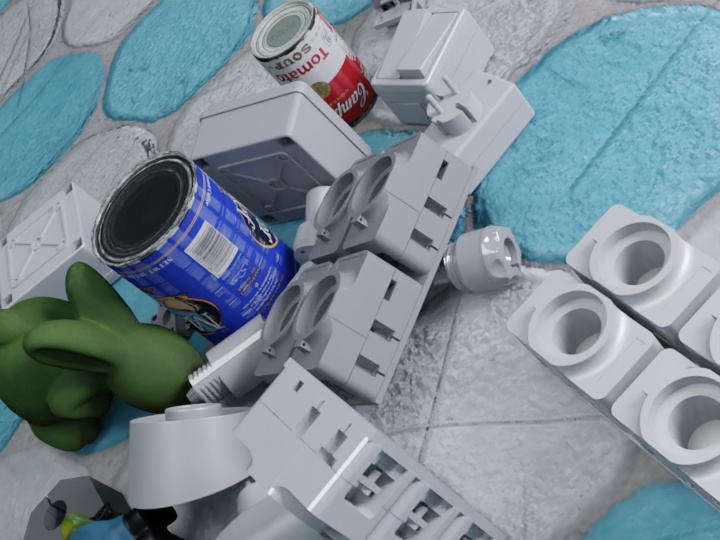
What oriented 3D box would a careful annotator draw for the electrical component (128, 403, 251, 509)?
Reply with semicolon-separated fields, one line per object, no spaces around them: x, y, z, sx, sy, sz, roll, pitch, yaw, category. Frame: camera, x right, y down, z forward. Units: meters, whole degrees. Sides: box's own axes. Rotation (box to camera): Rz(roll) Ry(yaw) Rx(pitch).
-0.118;0.129;0.766;0.099;0.099;0.064;-7;87;36;electrical component

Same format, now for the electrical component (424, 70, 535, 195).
0.075;-0.115;0.807;0.083;0.076;0.047;-51;42;-4;electrical component

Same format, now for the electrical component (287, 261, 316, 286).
-0.044;0.023;0.830;0.061;0.035;0.035;-52;42;-2;electrical component

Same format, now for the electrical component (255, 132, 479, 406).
0.000;0.000;0.765;0.105;0.060;0.186;-16;46;60;electrical component

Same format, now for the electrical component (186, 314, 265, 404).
-0.096;0.074;0.817;0.081;0.043;0.043;-36;42;-2;electrical component

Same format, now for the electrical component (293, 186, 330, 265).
-0.027;-0.032;0.850;0.045;0.045;0.055;-9;54;35;electrical component

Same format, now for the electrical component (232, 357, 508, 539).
0.005;0.128;0.623;0.061;0.150;0.089;-50;42;-5;electrical component

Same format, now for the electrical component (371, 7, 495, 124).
0.060;-0.173;0.875;0.062;0.061;0.096;10;66;42;electrical component

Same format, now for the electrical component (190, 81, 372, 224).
-0.062;-0.092;0.879;0.109;0.109;0.056;-9;57;35;electrical component

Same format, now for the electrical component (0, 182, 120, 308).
-0.294;-0.011;1.044;0.109;0.056;0.108;-37;43;11;electrical component

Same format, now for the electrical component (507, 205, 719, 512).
0.181;0.048;0.608;0.105;0.060;0.186;-48;42;-1;electrical component

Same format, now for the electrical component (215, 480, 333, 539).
-0.062;0.169;0.726;0.077;0.043;0.079;-35;43;13;electrical component

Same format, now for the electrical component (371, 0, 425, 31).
0.028;-0.260;0.967;0.042;0.064;0.081;-16;50;31;electrical component

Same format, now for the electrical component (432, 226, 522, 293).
0.077;-0.005;0.746;0.062;0.043;0.043;-16;50;32;electrical component
